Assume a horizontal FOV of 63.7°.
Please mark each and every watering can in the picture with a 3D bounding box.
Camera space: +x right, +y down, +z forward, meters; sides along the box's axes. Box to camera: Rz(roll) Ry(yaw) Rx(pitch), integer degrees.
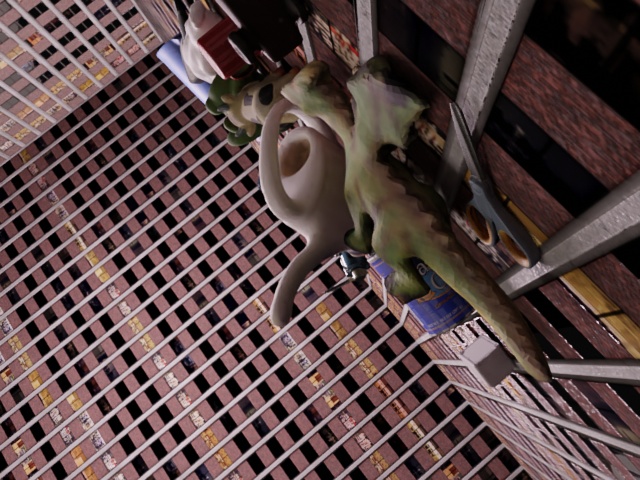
[{"bbox_3d":[0.002,-0.035,0.698,0.222,0.103,0.355,26,-129,-42],"label":"watering can"}]

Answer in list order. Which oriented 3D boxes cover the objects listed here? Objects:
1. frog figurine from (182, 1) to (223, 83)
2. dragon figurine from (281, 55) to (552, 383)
[{"bbox_3d":[-0.229,-0.389,1.026,0.159,0.122,0.138,8,-119,-78],"label":"frog figurine"},{"bbox_3d":[0.079,-0.063,0.515,0.417,0.123,0.237,47,167,42],"label":"dragon figurine"}]
